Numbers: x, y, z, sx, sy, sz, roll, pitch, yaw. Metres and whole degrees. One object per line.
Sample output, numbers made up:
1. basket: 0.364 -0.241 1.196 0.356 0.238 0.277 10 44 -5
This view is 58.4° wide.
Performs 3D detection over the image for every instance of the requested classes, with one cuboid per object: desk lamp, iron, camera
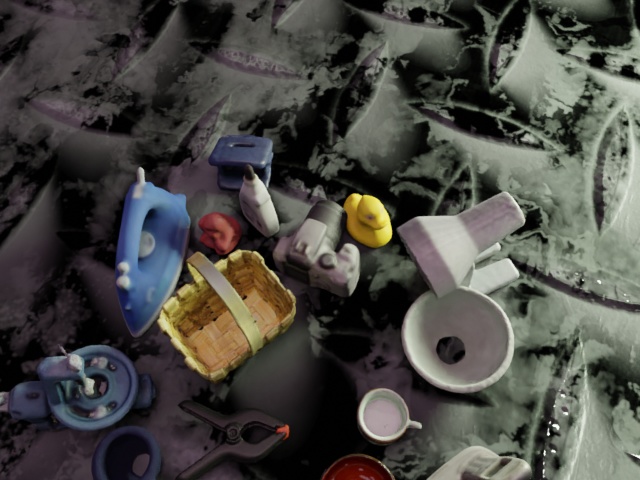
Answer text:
1. desk lamp: 0.217 0.017 0.876 0.203 0.214 0.117 -24 65 -10
2. iron: -0.293 0.016 0.931 0.118 0.141 0.258 1 63 3
3. camera: 0.009 0.003 0.952 0.143 0.101 0.137 21 66 12

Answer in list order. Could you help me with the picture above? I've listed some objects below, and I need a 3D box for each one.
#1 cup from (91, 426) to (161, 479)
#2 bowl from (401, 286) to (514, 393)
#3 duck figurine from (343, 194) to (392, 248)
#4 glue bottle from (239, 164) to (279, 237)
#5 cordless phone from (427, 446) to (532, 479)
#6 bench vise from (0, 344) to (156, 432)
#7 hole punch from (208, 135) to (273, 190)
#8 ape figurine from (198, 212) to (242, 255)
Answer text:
1. cup: -0.249 0.322 0.802 0.117 0.095 0.092 36 70 18
2. bowl: 0.206 0.159 0.882 0.167 0.075 0.167 -1 63 1
3. duck figurine: 0.082 -0.046 0.983 0.077 0.086 0.104 -32 67 -13
4. glue bottle: -0.107 -0.072 0.952 0.037 0.173 0.078 -38 68 -16
5. cordless phone: 0.194 0.328 0.735 0.148 0.185 0.094 -36 67 -15
6. bench vise: -0.353 0.215 0.788 0.207 0.220 0.121 -25 65 -10
7. hole punch: -0.143 -0.152 1.040 0.108 0.091 0.101 3 63 3
8. ape figurine: -0.174 -0.018 0.973 0.076 0.092 0.077 -16 64 -6
